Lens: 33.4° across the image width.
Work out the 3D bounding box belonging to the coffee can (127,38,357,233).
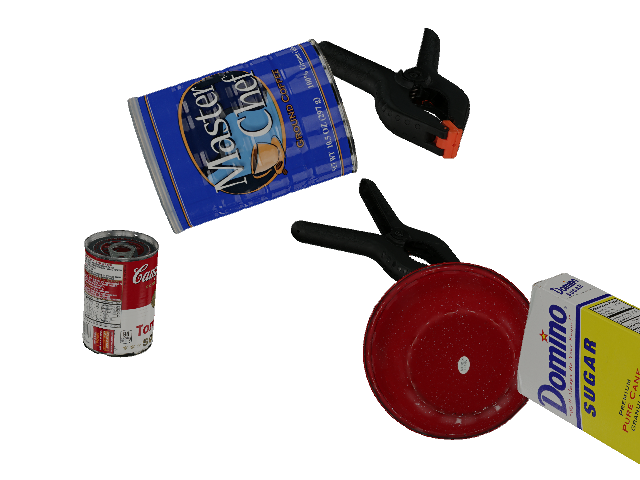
[{"bbox_3d":[-0.056,-0.075,0.772,0.140,0.103,0.103,-19,1,-4],"label":"coffee can"}]

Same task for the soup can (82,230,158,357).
[{"bbox_3d":[-0.188,0.050,0.999,0.068,0.102,0.068,6,21,-2],"label":"soup can"}]

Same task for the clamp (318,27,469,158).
[{"bbox_3d":[0.066,-0.130,0.911,0.120,0.039,0.171,-10,41,-9],"label":"clamp"}]

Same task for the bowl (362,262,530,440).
[{"bbox_3d":[0.119,0.102,0.925,0.162,0.162,0.055,0,6,0],"label":"bowl"}]

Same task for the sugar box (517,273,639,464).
[{"bbox_3d":[0.216,0.099,0.730,0.048,0.093,0.176,-16,30,-39],"label":"sugar box"}]

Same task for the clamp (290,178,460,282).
[{"bbox_3d":[0.079,0.007,1.263,0.210,0.036,0.164,37,41,26],"label":"clamp"}]
